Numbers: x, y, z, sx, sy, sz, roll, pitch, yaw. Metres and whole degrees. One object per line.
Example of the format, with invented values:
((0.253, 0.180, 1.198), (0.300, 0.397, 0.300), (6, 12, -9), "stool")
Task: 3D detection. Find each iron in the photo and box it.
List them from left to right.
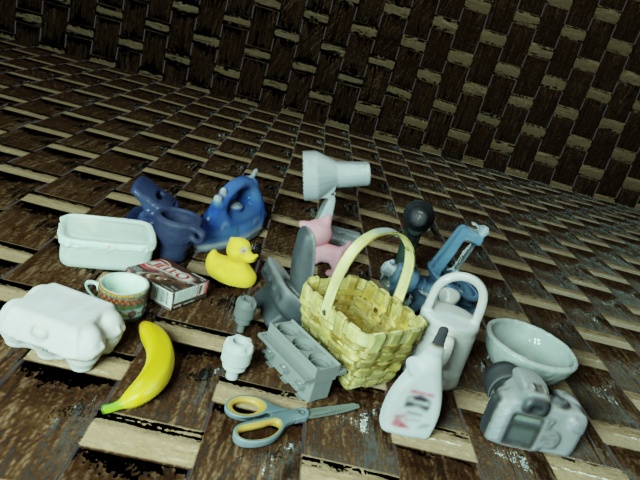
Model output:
((-0.197, -0.073, 1.260), (0.118, 0.141, 0.259), (20, 21, 10), "iron")

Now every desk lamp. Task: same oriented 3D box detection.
((0.032, -0.104, 1.406), (0.203, 0.213, 0.118), (13, 21, -9), "desk lamp")

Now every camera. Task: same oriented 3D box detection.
((0.318, 0.244, 0.884), (0.143, 0.101, 0.136), (14, 21, -6), "camera")

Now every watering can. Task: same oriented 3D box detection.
((0.208, 0.137, 0.945), (0.101, 0.194, 0.172), (10, 21, -15), "watering can")

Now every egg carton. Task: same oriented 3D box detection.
((-0.346, 0.115, 0.769), (0.150, 0.069, 0.107), (18, 21, 6), "egg carton")

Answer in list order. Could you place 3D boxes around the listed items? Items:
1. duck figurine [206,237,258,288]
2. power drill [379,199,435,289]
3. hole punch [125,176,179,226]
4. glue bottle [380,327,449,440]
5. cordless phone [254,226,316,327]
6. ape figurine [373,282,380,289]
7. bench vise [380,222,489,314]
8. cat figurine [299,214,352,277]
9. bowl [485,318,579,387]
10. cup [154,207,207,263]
((-0.164, 0.034, 1.089), (0.104, 0.086, 0.078), (21, 21, 13), "duck figurine")
((0.197, 0.006, 1.253), (0.075, 0.208, 0.230), (18, 21, 6), "power drill")
((-0.357, -0.081, 1.235), (0.101, 0.091, 0.108), (12, 21, -9), "hole punch")
((0.140, 0.192, 0.783), (0.078, 0.173, 0.037), (12, 21, -10), "glue bottle")
((-0.045, 0.050, 0.995), (0.094, 0.185, 0.147), (5, 23, -26), "cordless phone")
((0.085, 0.120, 1.044), (0.076, 0.092, 0.078), (16, 21, -1), "ape figurine")
((0.235, 0.062, 1.120), (0.208, 0.220, 0.121), (8, 22, -21), "bench vise")
((0.011, 0.004, 1.249), (0.127, 0.118, 0.067), (24, 22, 22), "cat figurine")
((0.369, 0.215, 1.034), (0.167, 0.075, 0.167), (14, 21, -5), "bowl")
((-0.265, 0.000, 1.089), (0.117, 0.095, 0.092), (27, 23, 27), "cup")
